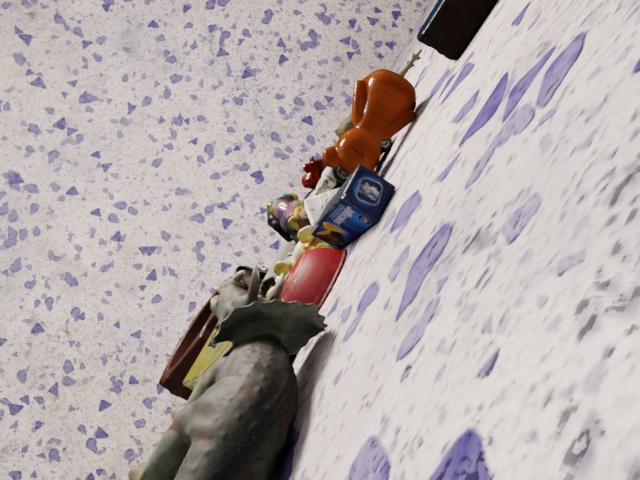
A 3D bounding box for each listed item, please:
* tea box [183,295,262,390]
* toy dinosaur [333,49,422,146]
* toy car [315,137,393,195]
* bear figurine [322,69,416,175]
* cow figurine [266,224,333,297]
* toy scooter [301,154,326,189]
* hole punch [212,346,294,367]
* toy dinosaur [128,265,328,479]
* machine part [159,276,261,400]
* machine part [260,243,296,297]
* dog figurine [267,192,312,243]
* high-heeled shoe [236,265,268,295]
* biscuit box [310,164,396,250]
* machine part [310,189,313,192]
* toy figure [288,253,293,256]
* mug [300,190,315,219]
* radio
[{"bbox_3d":[-0.123,0.177,0.844,0.068,0.098,0.169,3,55,46],"label":"tea box"},{"bbox_3d":[0.127,-0.316,1.377,0.198,0.105,0.471,-57,9,-19],"label":"toy dinosaur"},{"bbox_3d":[0.064,-0.146,1.016,0.202,0.056,0.073,-40,-6,-29],"label":"toy car"},{"bbox_3d":[0.090,-0.193,0.943,0.132,0.120,0.195,-77,12,-86],"label":"bear figurine"},{"bbox_3d":[-0.033,0.047,0.954,0.167,0.068,0.098,-54,-8,20],"label":"cow figurine"},{"bbox_3d":[0.030,-0.161,1.123,0.184,0.075,0.135,-27,-11,18],"label":"toy scooter"},{"bbox_3d":[-0.095,0.176,0.740,0.116,0.092,0.142,-59,-1,-45],"label":"hole punch"},{"bbox_3d":[-0.077,0.164,0.511,0.192,0.131,0.405,-58,11,17],"label":"toy dinosaur"},{"bbox_3d":[-0.195,0.183,0.983,0.201,0.087,0.201,-49,12,21],"label":"machine part"},{"bbox_3d":[-0.075,0.075,1.195,0.079,0.079,0.243,-57,6,26],"label":"machine part"},{"bbox_3d":[-0.053,-0.059,1.257,0.108,0.192,0.219,-54,-11,-9],"label":"dog figurine"},{"bbox_3d":[-0.144,0.105,1.300,0.086,0.145,0.249,-61,3,-4],"label":"high-heeled shoe"},{"bbox_3d":[0.043,-0.041,0.797,0.063,0.059,0.202,-60,4,-17],"label":"biscuit box"},{"bbox_3d":[0.051,-0.157,1.283,0.179,0.056,0.179,-49,-1,-2],"label":"machine part"},{"bbox_3d":[-0.004,-0.004,1.026,0.154,0.064,0.058,-57,19,9],"label":"toy figure"},{"bbox_3d":[0.014,-0.078,1.090,0.109,0.081,0.107,-18,-8,-25],"label":"mug"},{"bbox_3d":[0.229,-0.382,0.912,0.131,0.073,0.230,-58,3,22],"label":"radio"}]
